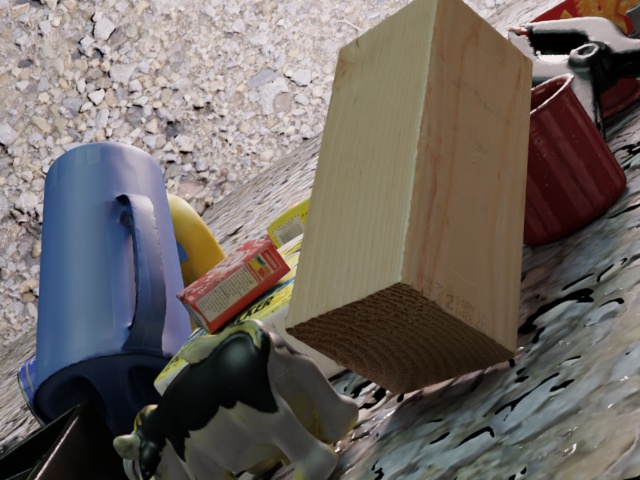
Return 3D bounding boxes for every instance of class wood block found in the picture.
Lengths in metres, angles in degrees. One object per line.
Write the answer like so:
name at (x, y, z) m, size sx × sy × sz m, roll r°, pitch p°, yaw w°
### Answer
wood block at (0.057, -0.029, 0.610) m, size 0.091 × 0.090 × 0.206 m, roll -27°, pitch 41°, yaw 43°

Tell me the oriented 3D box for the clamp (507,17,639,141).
clamp at (0.206, -0.124, 0.818) m, size 0.164 × 0.036 × 0.210 m, roll -39°, pitch 36°, yaw -15°

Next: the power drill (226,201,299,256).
power drill at (-0.087, 0.031, 1.249) m, size 0.188 × 0.057 × 0.184 m, roll -34°, pitch 12°, yaw 23°

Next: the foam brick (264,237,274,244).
foam brick at (-0.044, 0.026, 1.117) m, size 0.051 × 0.053 × 0.078 m, roll -33°, pitch 8°, yaw 14°

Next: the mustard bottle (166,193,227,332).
mustard bottle at (-0.136, 0.015, 1.053) m, size 0.058 × 0.191 × 0.096 m, roll -40°, pitch 10°, yaw -34°

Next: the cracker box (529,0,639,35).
cracker box at (0.330, -0.237, 1.001) m, size 0.163 × 0.072 × 0.214 m, roll -26°, pitch 1°, yaw -38°

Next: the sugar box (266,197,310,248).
sugar box at (0.020, -0.029, 1.104) m, size 0.093 × 0.048 × 0.176 m, roll -31°, pitch -5°, yaw 21°

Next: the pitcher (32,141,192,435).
pitcher at (-0.173, 0.029, 0.904) m, size 0.149 × 0.145 × 0.243 m, roll -22°, pitch 53°, yaw 13°

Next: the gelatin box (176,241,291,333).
gelatin box at (-0.066, 0.032, 0.786) m, size 0.073 × 0.030 × 0.089 m, roll -38°, pitch 9°, yaw -10°

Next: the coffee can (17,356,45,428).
coffee can at (-0.198, 0.121, 1.012) m, size 0.140 × 0.103 × 0.103 m, roll -34°, pitch 8°, yaw 3°

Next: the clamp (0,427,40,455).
clamp at (-0.312, 0.225, 1.089) m, size 0.171 × 0.039 × 0.120 m, roll -36°, pitch 9°, yaw -5°

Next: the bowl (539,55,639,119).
bowl at (0.200, -0.129, 0.935) m, size 0.162 × 0.055 × 0.162 m, roll -24°, pitch 12°, yaw 5°

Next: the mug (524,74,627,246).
mug at (0.142, -0.048, 0.714) m, size 0.093 × 0.081 × 0.117 m, roll -39°, pitch 10°, yaw -27°
